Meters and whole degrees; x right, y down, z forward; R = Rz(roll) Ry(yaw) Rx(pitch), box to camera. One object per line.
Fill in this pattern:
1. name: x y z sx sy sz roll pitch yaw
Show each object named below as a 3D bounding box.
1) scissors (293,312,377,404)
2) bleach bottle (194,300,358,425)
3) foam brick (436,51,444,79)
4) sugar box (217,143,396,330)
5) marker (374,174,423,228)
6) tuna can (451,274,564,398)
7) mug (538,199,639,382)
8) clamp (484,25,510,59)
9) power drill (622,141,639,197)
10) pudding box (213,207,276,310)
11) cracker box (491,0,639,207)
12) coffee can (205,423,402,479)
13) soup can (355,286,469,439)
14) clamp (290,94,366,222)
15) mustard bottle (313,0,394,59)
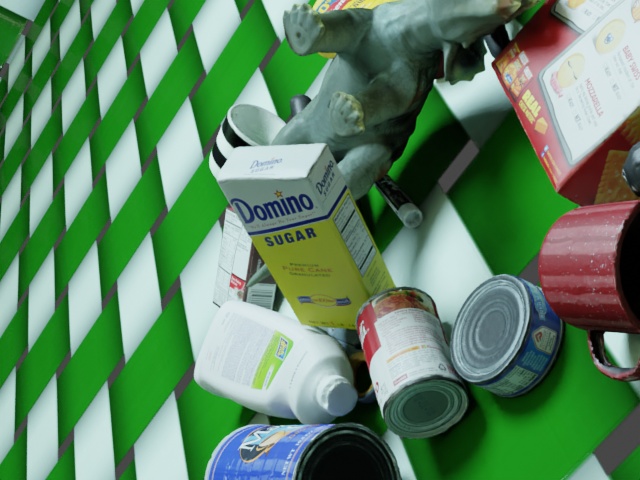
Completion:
1. scissors: 0.016 0.099 0.973 0.202 0.016 0.096 -10 60 57
2. bleach bottle: -0.037 0.123 0.977 0.251 0.068 0.102 15 85 64
3. foam brick: 0.111 -0.199 1.000 0.051 0.053 0.078 -15 55 56
4. sugar box: -0.006 0.001 0.874 0.093 0.176 0.048 1 47 35
5. marker: 0.065 -0.046 0.996 0.020 0.020 0.121 -58 29 15
6. tuna can: 0.134 0.069 0.776 0.086 0.033 0.086 -41 36 39
7. mug: 0.190 0.029 0.661 0.082 0.093 0.117 -5 82 64
8. clamp: 0.147 -0.249 0.933 0.120 0.039 0.172 -47 64 15
9. power drill: 0.215 -0.125 0.609 0.185 0.187 0.057 -38 28 24
10. pudding box: -0.077 0.027 1.135 0.090 0.039 0.113 27 108 63
11. cracker box: 0.230 -0.142 0.734 0.214 0.072 0.164 -49 33 28
12. coffee can: -0.016 0.200 0.860 0.141 0.102 0.103 -15 56 55
13. soup can: 0.071 0.095 0.828 0.069 0.068 0.102 -51 32 26
14. clamp: -0.010 -0.036 1.090 0.210 0.036 0.165 55 132 52
15. mustard bottle: 0.036 -0.233 1.141 0.096 0.058 0.192 -44 28 -2
